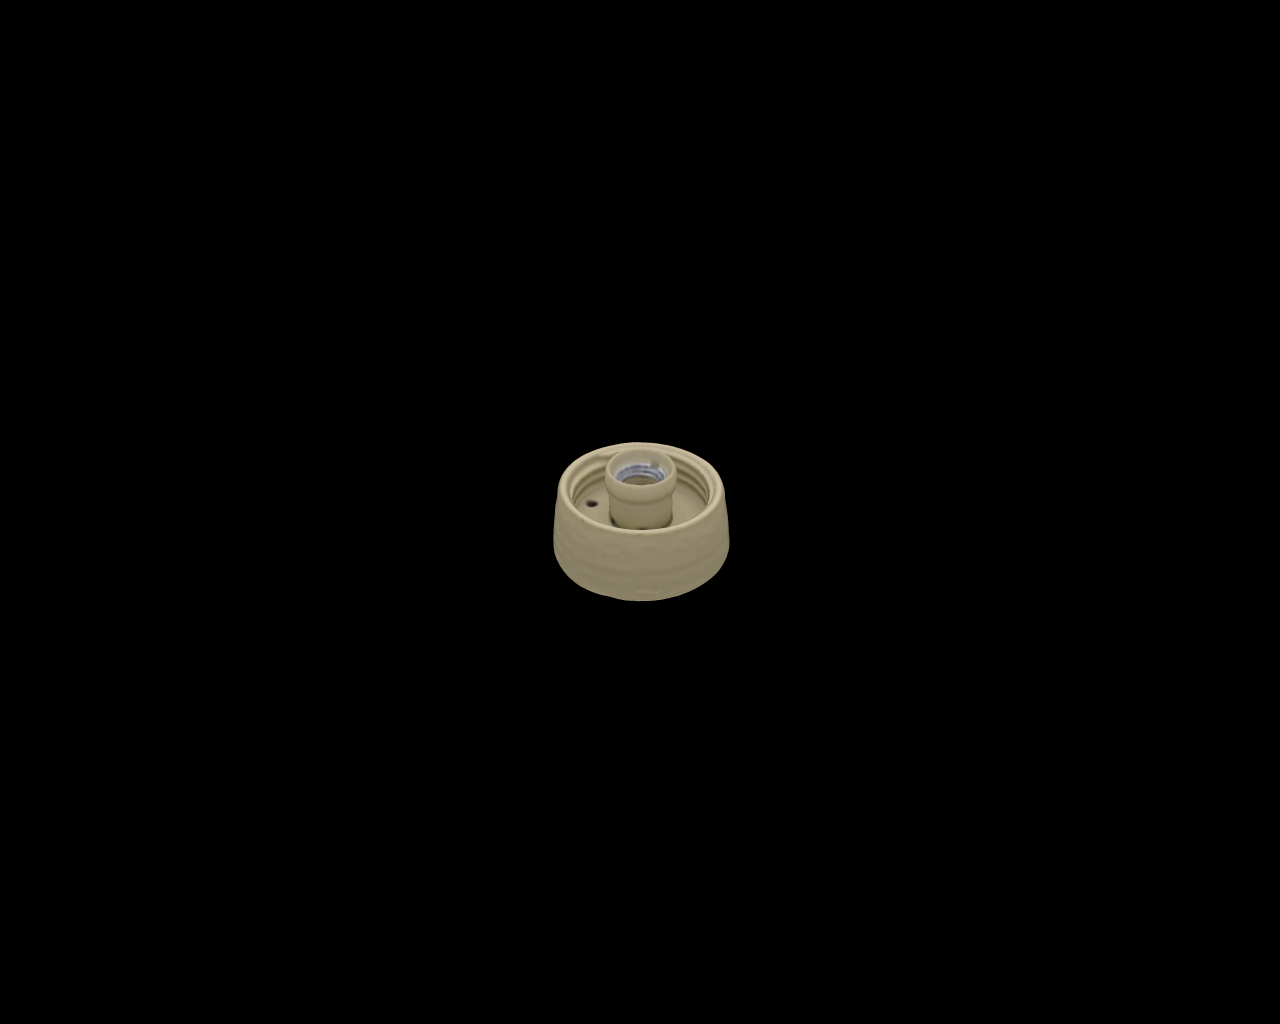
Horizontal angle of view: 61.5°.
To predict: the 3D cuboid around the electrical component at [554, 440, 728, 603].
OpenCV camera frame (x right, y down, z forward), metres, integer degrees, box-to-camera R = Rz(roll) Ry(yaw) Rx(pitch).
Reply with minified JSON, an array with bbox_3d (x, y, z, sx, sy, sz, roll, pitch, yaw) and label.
[{"bbox_3d":[0.001,-0.003,0.650,0.108,0.060,0.108,0,36,0],"label":"electrical component"}]
